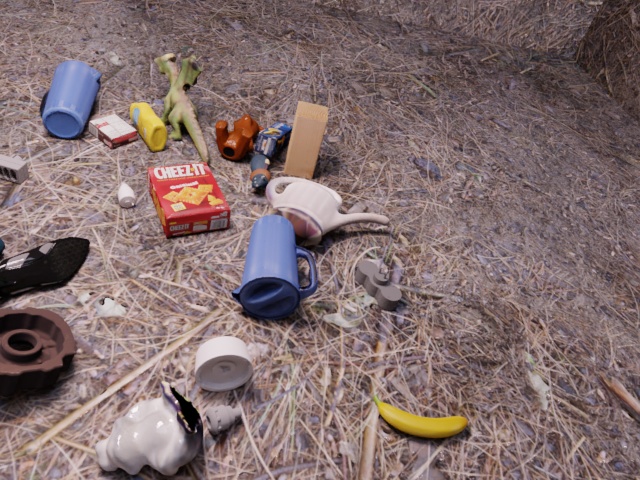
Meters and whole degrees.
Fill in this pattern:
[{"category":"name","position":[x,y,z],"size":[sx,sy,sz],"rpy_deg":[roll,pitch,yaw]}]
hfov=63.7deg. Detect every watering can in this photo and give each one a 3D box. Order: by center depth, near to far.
[{"category":"watering can","position":[0.004,-0.069,1.378],"size":[0.348,0.101,0.229],"rpy_deg":[23,42,8]}]

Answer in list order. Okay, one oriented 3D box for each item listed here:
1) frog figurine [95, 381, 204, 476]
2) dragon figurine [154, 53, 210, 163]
[{"category":"frog figurine","position":[-0.281,0.336,0.862],"size":[0.160,0.121,0.139],"rpy_deg":[-41,70,-5]},{"category":"dragon figurine","position":[-0.405,-0.434,1.559],"size":[0.123,0.237,0.417],"rpy_deg":[-14,47,-37]}]
